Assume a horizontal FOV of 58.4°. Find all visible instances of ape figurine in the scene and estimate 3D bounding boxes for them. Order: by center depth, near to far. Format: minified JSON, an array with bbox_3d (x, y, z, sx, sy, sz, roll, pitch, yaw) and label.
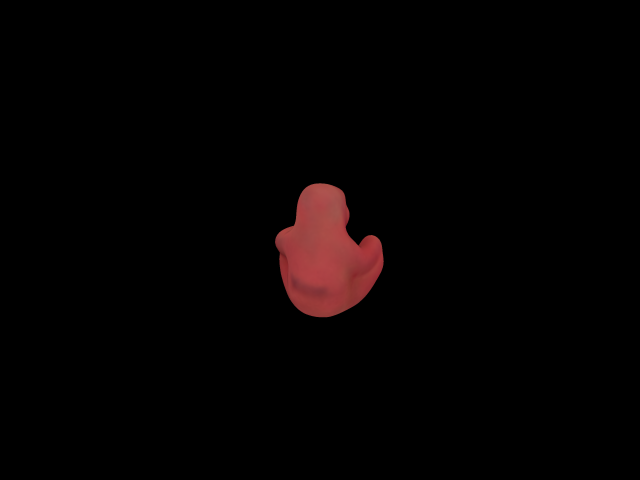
[{"bbox_3d":[0.004,0.001,0.400,0.077,0.092,0.076,17,41,21],"label":"ape figurine"}]
